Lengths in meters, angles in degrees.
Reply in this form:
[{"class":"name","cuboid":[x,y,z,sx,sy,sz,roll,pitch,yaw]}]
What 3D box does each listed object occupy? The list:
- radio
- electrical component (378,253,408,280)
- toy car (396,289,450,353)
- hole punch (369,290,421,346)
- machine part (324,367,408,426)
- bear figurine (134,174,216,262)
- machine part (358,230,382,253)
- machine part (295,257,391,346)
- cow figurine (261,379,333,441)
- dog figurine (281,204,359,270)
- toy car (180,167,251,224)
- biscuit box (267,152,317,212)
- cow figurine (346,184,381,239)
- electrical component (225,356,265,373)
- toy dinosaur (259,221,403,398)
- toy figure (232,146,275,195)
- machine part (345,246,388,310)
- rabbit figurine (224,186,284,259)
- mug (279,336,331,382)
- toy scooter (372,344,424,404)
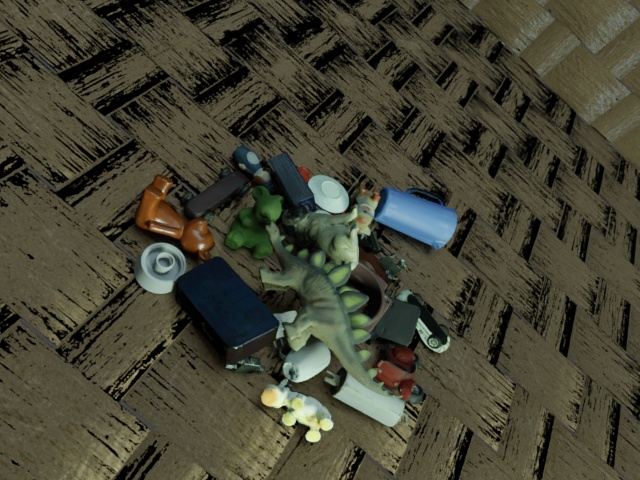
[{"class":"radio","cuboid":[-0.207,0.151,1.173,0.131,0.073,0.230,-28,60,-35]},{"class":"electrical component","cuboid":[0.205,0.081,1.546,0.102,0.045,0.078,-21,76,-40]},{"class":"toy car","cuboid":[0.288,0.226,1.502,0.202,0.056,0.073,51,41,3]},{"class":"hole punch","cuboid":[0.197,0.215,1.419,0.116,0.092,0.142,18,81,13]},{"class":"machine part","cuboid":[0.113,0.372,1.280,0.243,0.079,0.079,30,49,-12]},{"class":"bear figurine","cuboid":[-0.319,-0.043,1.234,0.196,0.132,0.120,26,24,-9]},{"class":"machine part","cuboid":[0.116,0.002,1.545,0.139,0.039,0.084,5,65,-32]},{"class":"machine part","cuboid":[0.058,0.140,1.315,0.201,0.087,0.201,41,53,5]},{"class":"cow figurine","cuboid":[-0.053,0.359,1.180,0.167,0.068,0.098,37,8,-7]},{"class":"dog figurine","cuboid":[-0.002,-0.003,1.299,0.191,0.121,0.172,-2,46,5]},{"class":"toy car","cuboid":[-0.262,-0.112,1.362,0.089,0.053,0.202,39,51,9]},{"class":"biscuit box","cuboid":[-0.076,-0.147,1.424,0.063,0.059,0.203,-22,49,-10]},{"class":"cow figurine","cuboid":[0.117,-0.082,1.525,0.085,0.127,0.195,22,15,-3]},{"class":"electrical component","cuboid":[-0.158,0.272,1.176,0.094,0.063,0.021,16,55,-26]},{"class":"toy dinosaur","cuboid":[0.008,0.156,1.177,0.199,0.105,0.471,-26,79,-8]},{"class":"toy figure","cuboid":[-0.176,-0.187,1.465,0.064,0.058,0.154,-43,90,-18]},{"class":"machine part","cuboid":[0.103,0.100,1.461,0.179,0.056,0.179,17,53,-24]},{"class":"rabbit figurine","cuboid":[-0.138,-0.055,1.327,0.121,0.170,0.159,29,51,-15]},{"class":"mug","cuboid":[-0.047,0.271,1.229,0.110,0.080,0.107,25,25,23]},{"class":"toy scooter","cuboid":[0.185,0.319,1.337,0.135,0.075,0.184,25,24,-9]}]
